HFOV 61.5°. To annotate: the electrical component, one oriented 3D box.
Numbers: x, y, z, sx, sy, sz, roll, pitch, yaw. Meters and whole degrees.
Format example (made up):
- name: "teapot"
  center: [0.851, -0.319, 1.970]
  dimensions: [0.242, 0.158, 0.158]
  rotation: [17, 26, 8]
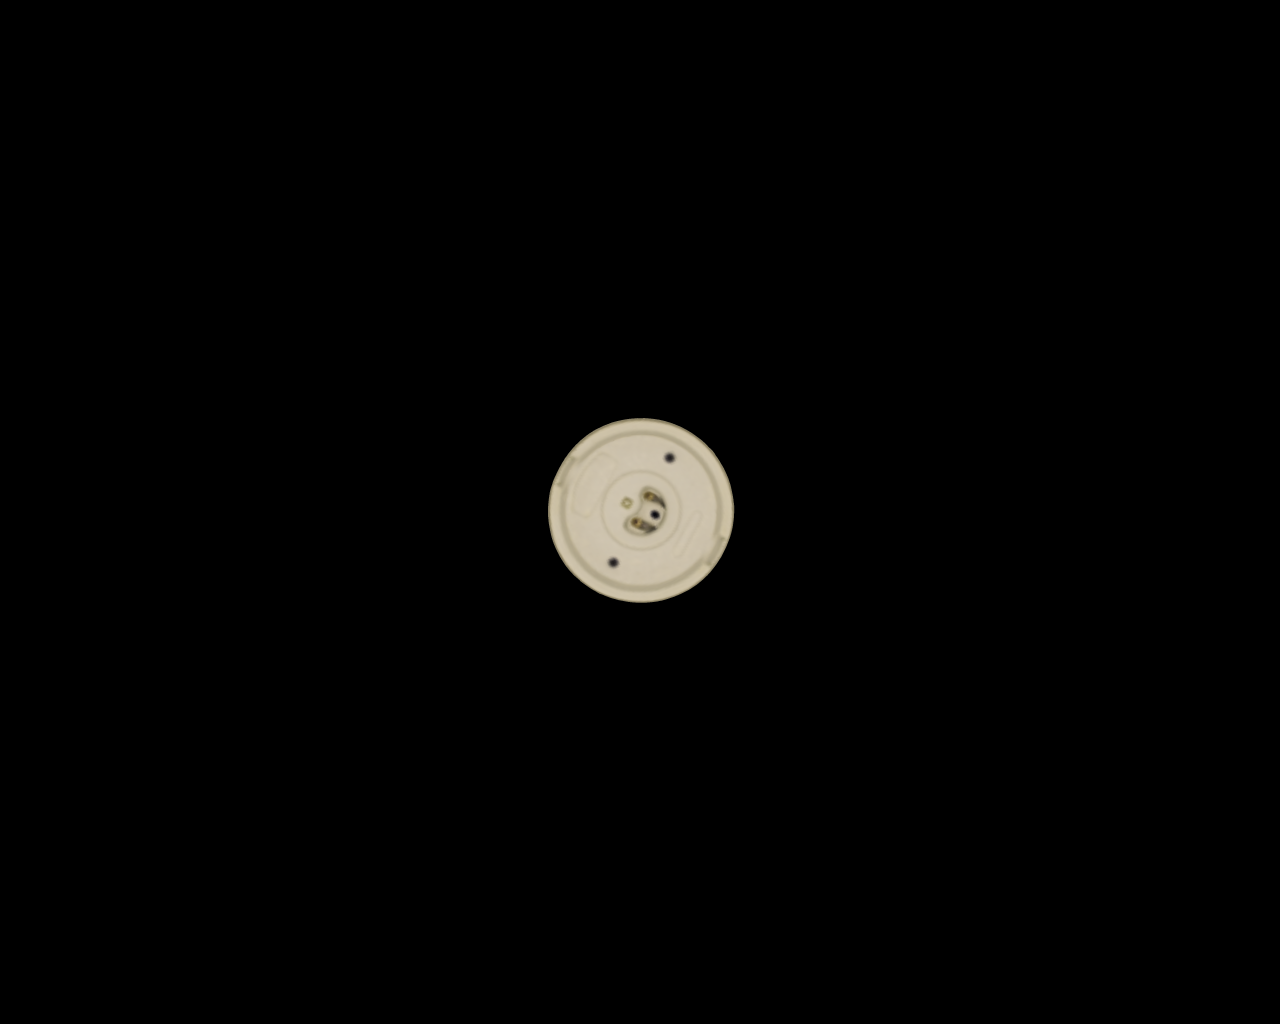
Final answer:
- name: "electrical component"
  center: [0.001, -0.003, 0.650]
  dimensions: [0.108, 0.108, 0.060]
  rotation: [0, 4, 0]
